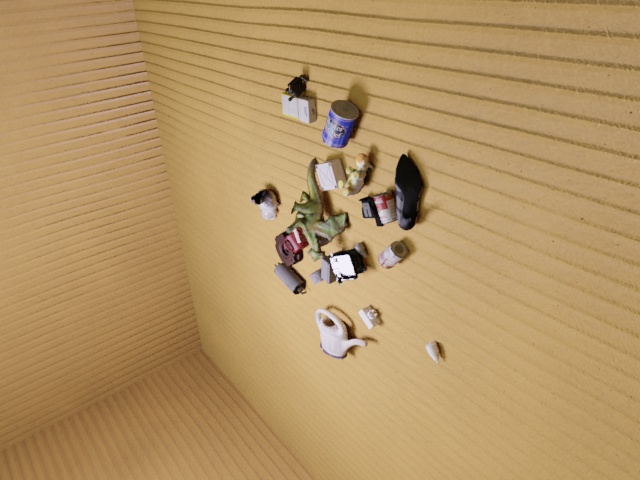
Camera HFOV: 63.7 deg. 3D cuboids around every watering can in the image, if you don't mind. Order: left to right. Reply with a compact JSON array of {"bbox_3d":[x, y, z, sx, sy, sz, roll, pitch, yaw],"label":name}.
[{"bbox_3d":[0.089,0.447,2.320,0.105,0.219,0.352,-23,36,-30],"label":"watering can"}]

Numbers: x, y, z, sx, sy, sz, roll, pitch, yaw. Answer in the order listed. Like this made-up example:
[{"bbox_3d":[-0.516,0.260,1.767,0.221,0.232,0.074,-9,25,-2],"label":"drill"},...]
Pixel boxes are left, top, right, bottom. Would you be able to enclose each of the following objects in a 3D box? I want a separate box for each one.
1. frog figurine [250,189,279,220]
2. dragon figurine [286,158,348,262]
[{"bbox_3d":[-0.247,-0.167,2.486,0.137,0.124,0.157,5,-30,47],"label":"frog figurine"},{"bbox_3d":[0.006,-0.106,2.102,0.244,0.406,0.123,21,13,16],"label":"dragon figurine"}]
